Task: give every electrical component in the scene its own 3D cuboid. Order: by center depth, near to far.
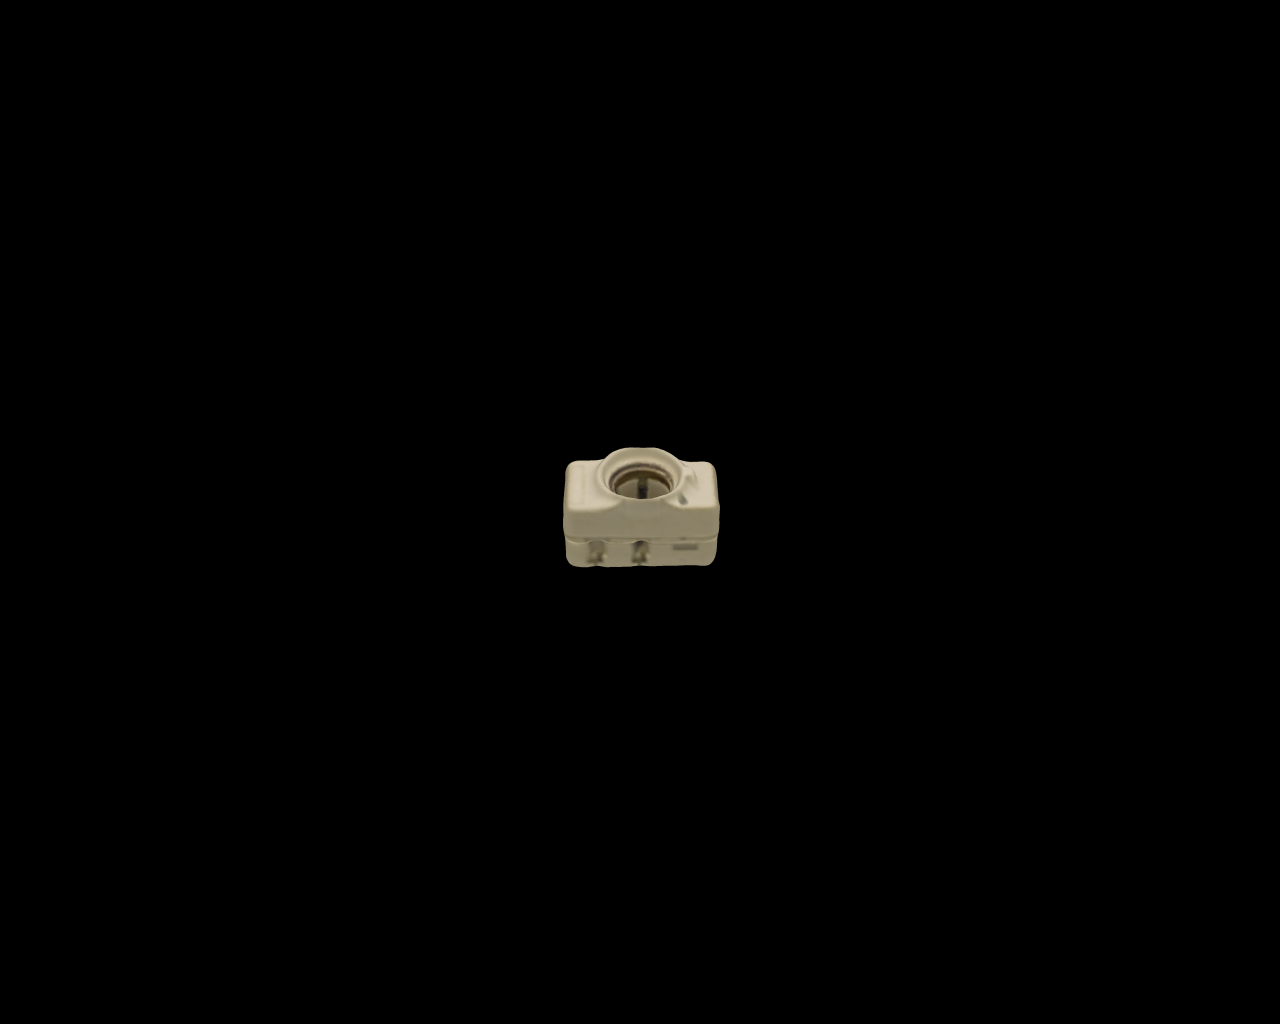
[{"bbox_3d":[0.001,-0.003,0.650,0.089,0.055,0.050,0,40,0],"label":"electrical component"}]
